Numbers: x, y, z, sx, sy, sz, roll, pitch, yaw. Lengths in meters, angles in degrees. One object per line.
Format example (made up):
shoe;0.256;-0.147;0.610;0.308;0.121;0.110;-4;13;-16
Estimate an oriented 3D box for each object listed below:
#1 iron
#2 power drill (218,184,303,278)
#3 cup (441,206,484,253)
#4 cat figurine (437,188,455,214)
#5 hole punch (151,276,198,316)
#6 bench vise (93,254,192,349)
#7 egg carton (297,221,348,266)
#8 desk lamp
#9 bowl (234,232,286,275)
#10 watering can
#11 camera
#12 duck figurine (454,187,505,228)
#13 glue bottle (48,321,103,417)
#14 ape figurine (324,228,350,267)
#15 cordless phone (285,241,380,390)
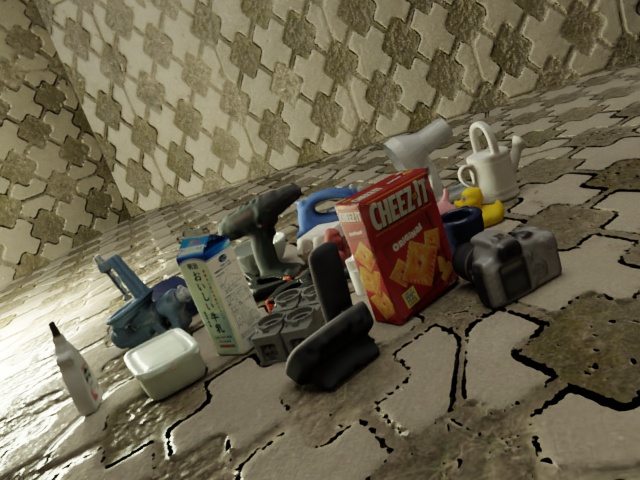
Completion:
iron;0.050;-0.082;1.537;0.258;0.141;0.118;-17;15;10
power drill;-0.119;-0.009;1.358;0.229;0.208;0.076;-15;15;17
cup;0.271;-0.009;1.075;0.091;0.095;0.118;-11;17;29
cat figurine;0.248;-0.073;1.291;0.128;0.118;0.067;-26;16;-21
hole punch;-0.336;0.137;1.344;0.100;0.091;0.109;-6;20;43
bench vise;-0.380;0.114;1.229;0.207;0.220;0.121;-20;15;-3
egg carton;0.013;0.005;1.413;0.107;0.069;0.151;-9;18;35
desk lamp;0.288;-0.196;1.498;0.203;0.214;0.118;-21;15;-4
bowl;-0.156;0.044;1.481;0.167;0.075;0.167;-18;15;5
watering can;0.409;-0.194;1.369;0.173;0.194;0.100;-28;17;-28
camera;0.284;0.026;0.918;0.143;0.101;0.136;-24;15;-17
duck figurine;0.340;-0.073;1.238;0.104;0.086;0.077;-14;16;20
glue bottle;-0.437;0.220;1.008;0.037;0.173;0.078;-23;15;-10
ape figurine;0.036;0.017;1.295;0.076;0.092;0.078;-10;18;34
cordless phone;-0.001;0.106;0.830;0.148;0.185;0.093;-32;19;-38
